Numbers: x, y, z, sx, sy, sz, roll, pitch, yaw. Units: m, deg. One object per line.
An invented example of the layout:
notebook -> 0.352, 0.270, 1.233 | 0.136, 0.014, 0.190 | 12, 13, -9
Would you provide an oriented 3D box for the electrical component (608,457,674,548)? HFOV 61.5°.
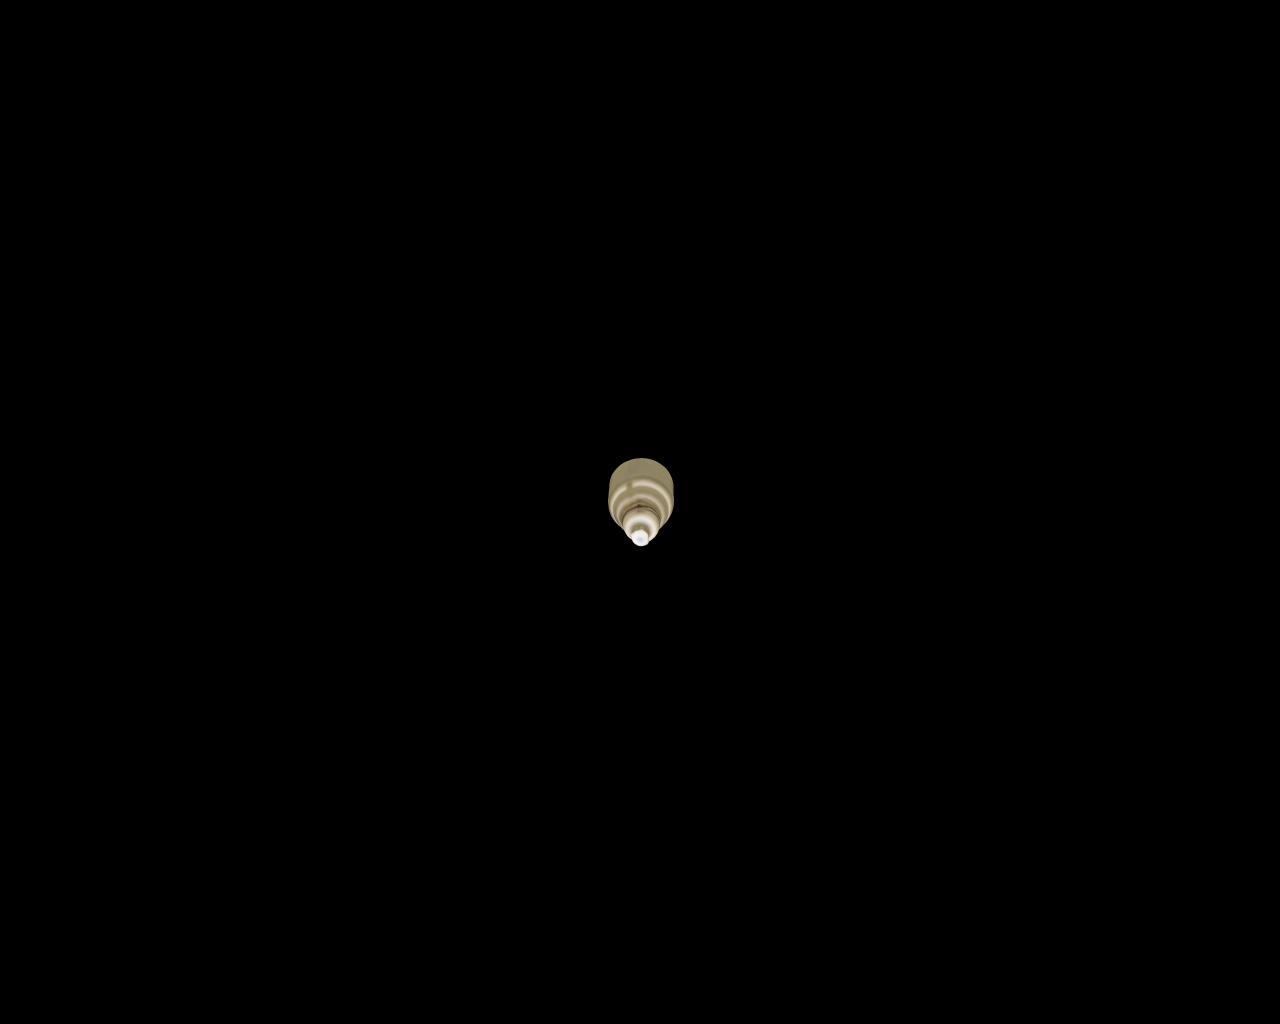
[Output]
electrical component -> 0.001, -0.003, 0.650 | 0.040, 0.040, 0.078 | 0, 28, 0
